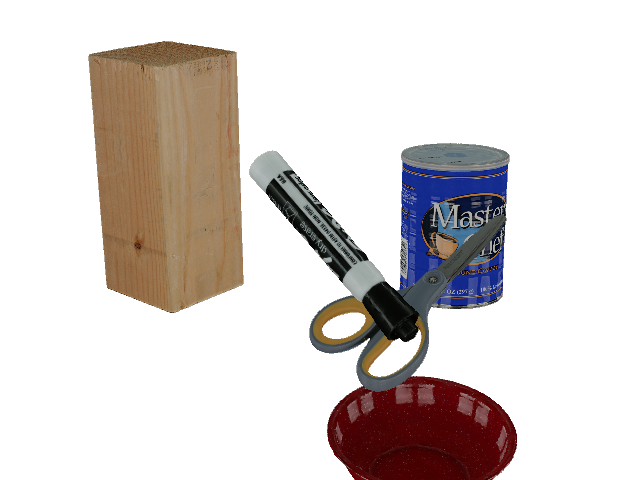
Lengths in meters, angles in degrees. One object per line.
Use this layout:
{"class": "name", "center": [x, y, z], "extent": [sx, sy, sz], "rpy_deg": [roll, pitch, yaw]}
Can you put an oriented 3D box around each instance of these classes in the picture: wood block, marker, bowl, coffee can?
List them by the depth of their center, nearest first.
{"class": "marker", "center": [0.007, 0.003, 0.518], "extent": [0.121, 0.020, 0.020], "rpy_deg": [49, 26, 25]}
{"class": "wood block", "center": [-0.129, -0.057, 0.906], "extent": [0.091, 0.206, 0.090], "rpy_deg": [16, 26, 37]}
{"class": "bowl", "center": [0.086, 0.184, 0.922], "extent": [0.162, 0.055, 0.162], "rpy_deg": [0, 28, 0]}
{"class": "coffee can", "center": [0.128, -0.016, 1.034], "extent": [0.103, 0.140, 0.103], "rpy_deg": [0, 16, 0]}

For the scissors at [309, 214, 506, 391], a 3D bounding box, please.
{"class": "scissors", "center": [0.063, 0.034, 0.795], "extent": [0.096, 0.016, 0.201], "rpy_deg": [13, 44, 22]}
